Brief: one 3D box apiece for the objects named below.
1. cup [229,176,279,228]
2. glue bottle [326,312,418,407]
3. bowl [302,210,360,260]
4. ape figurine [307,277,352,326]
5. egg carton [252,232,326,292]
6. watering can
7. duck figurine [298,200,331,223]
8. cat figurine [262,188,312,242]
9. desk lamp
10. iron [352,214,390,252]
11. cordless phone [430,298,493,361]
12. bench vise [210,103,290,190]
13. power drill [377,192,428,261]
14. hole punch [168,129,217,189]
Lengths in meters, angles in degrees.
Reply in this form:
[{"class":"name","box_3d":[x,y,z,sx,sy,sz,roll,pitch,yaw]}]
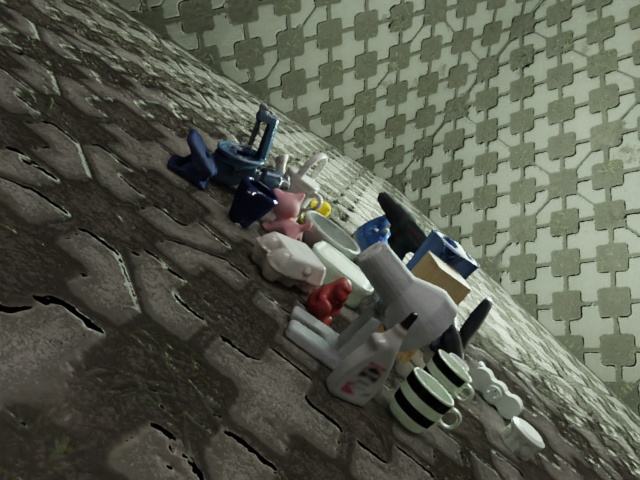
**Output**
[{"class":"cup","box_3d":[-0.151,-0.072,1.198,0.091,0.095,0.118,39,14,5]},{"class":"glue bottle","box_3d":[0.088,0.173,0.861,0.078,0.173,0.037,29,16,-32]},{"class":"bowl","box_3d":[0.013,0.005,1.407,0.168,0.074,0.167,36,14,-10]},{"class":"ape figurine","box_3d":[0.024,0.109,1.071,0.078,0.092,0.076,22,21,-49]},{"class":"egg carton","box_3d":[-0.059,0.045,1.114,0.151,0.069,0.107,23,21,-48]},{"class":"watering can","box_3d":[-0.056,-0.153,1.486,0.173,0.194,0.101,37,14,-3]},{"class":"duck figurine","box_3d":[-0.003,-0.064,1.561,0.104,0.086,0.078,47,17,33]},{"class":"cat figurine","box_3d":[-0.069,-0.054,1.300,0.127,0.117,0.067,45,15,26]},{"class":"desk lamp","box_3d":[0.086,0.121,0.939,0.203,0.213,0.118,36,14,-8]},{"class":"iron","box_3d":[0.180,-0.015,1.748,0.119,0.141,0.258,37,14,-4]},{"class":"cordless phone","box_3d":[0.362,0.211,1.400,0.094,0.185,0.148,39,14,2]},{"class":"bench vise","box_3d":[-0.149,-0.207,1.369,0.208,0.219,0.121,24,20,-45]},{"class":"power drill","box_3d":[0.195,0.012,1.563,0.229,0.208,0.075,38,14,-2]},{"class":"hole punch","box_3d":[-0.266,-0.180,1.258,0.101,0.091,0.108,34,15,-19]}]
